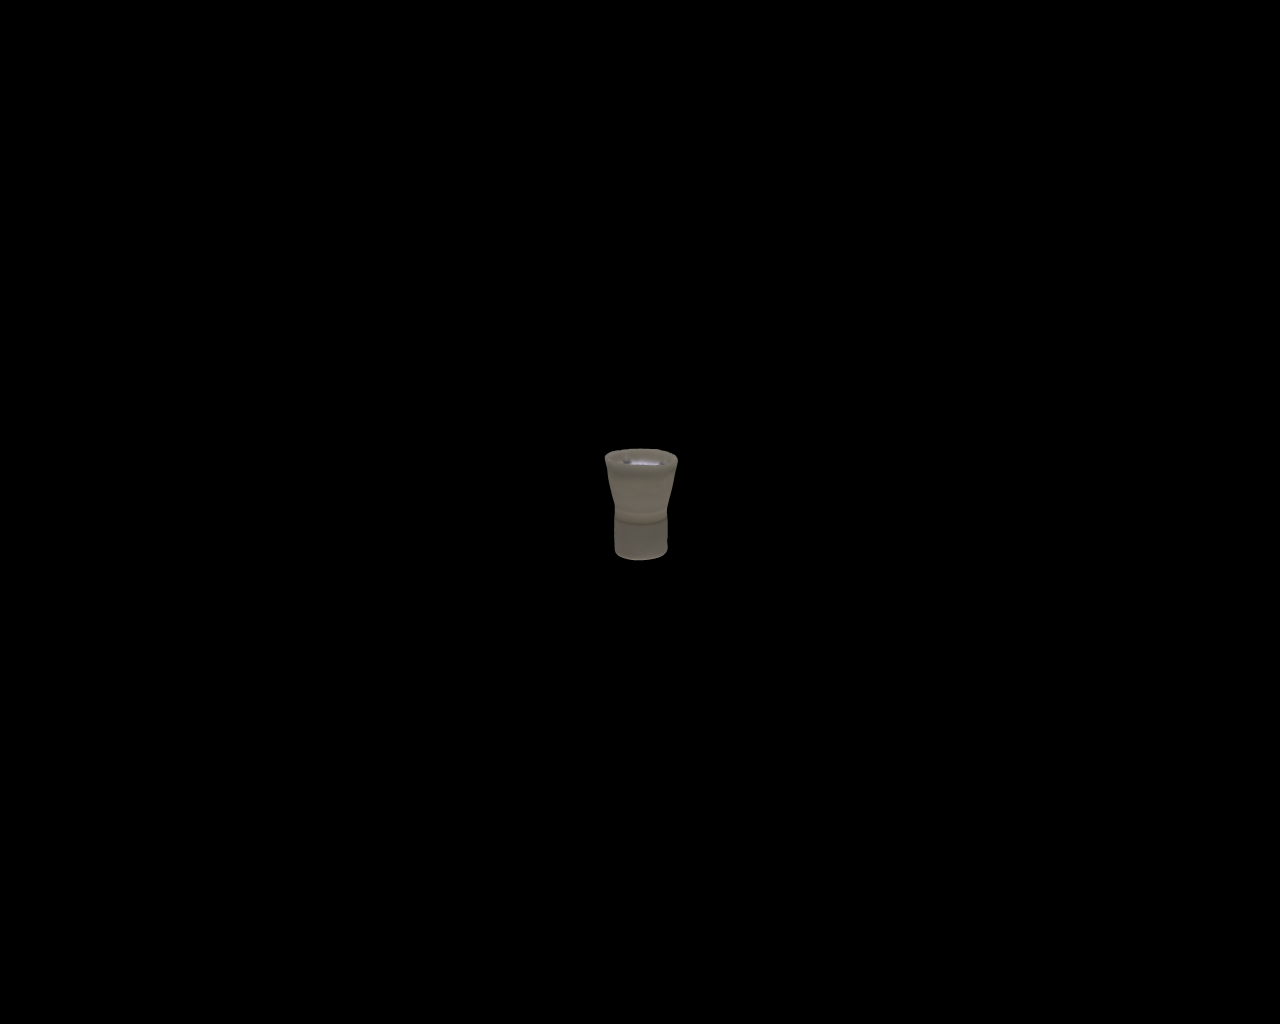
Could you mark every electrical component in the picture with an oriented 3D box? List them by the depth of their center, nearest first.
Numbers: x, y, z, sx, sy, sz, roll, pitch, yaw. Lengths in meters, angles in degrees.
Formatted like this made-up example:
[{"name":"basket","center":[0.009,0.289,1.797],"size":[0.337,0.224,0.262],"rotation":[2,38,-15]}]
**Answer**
[{"name":"electrical component","center":[0.001,-0.003,0.650],"size":[0.044,0.065,0.044],"rotation":[0,17,0]}]
